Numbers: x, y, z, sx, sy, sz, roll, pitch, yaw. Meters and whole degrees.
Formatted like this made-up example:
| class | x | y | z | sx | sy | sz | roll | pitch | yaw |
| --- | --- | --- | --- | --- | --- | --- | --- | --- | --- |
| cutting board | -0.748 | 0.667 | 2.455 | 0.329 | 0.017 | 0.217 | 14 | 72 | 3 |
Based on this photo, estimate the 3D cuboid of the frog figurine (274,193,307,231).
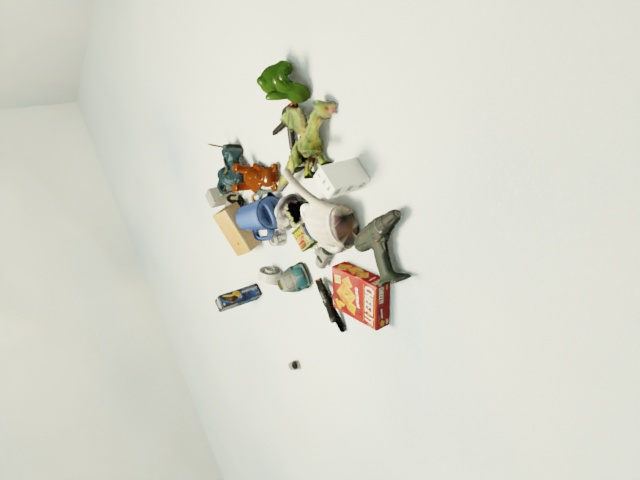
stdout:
| class | x | y | z | sx | sy | sz | roll | pitch | yaw |
| --- | --- | --- | --- | --- | --- | --- | --- | --- | --- |
| frog figurine | -0.122 | -0.102 | 1.915 | 0.158 | 0.122 | 0.139 | -10 | 63 | 63 |

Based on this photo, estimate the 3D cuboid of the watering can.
| class | x | y | z | sx | sy | sz | roll | pitch | yaw |
| --- | --- | --- | --- | --- | --- | --- | --- | --- | --- |
| watering can | 0.005 | -0.086 | 1.712 | 0.225 | 0.105 | 0.342 | 8 | 134 | 50 |

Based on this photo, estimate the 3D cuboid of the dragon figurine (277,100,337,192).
| class | x | y | z | sx | sy | sz | roll | pitch | yaw |
| --- | --- | --- | --- | --- | --- | --- | --- | --- | --- |
| dragon figurine | -0.073 | -0.340 | 1.764 | 0.405 | 0.122 | 0.245 | -28 | 73 | 47 |
